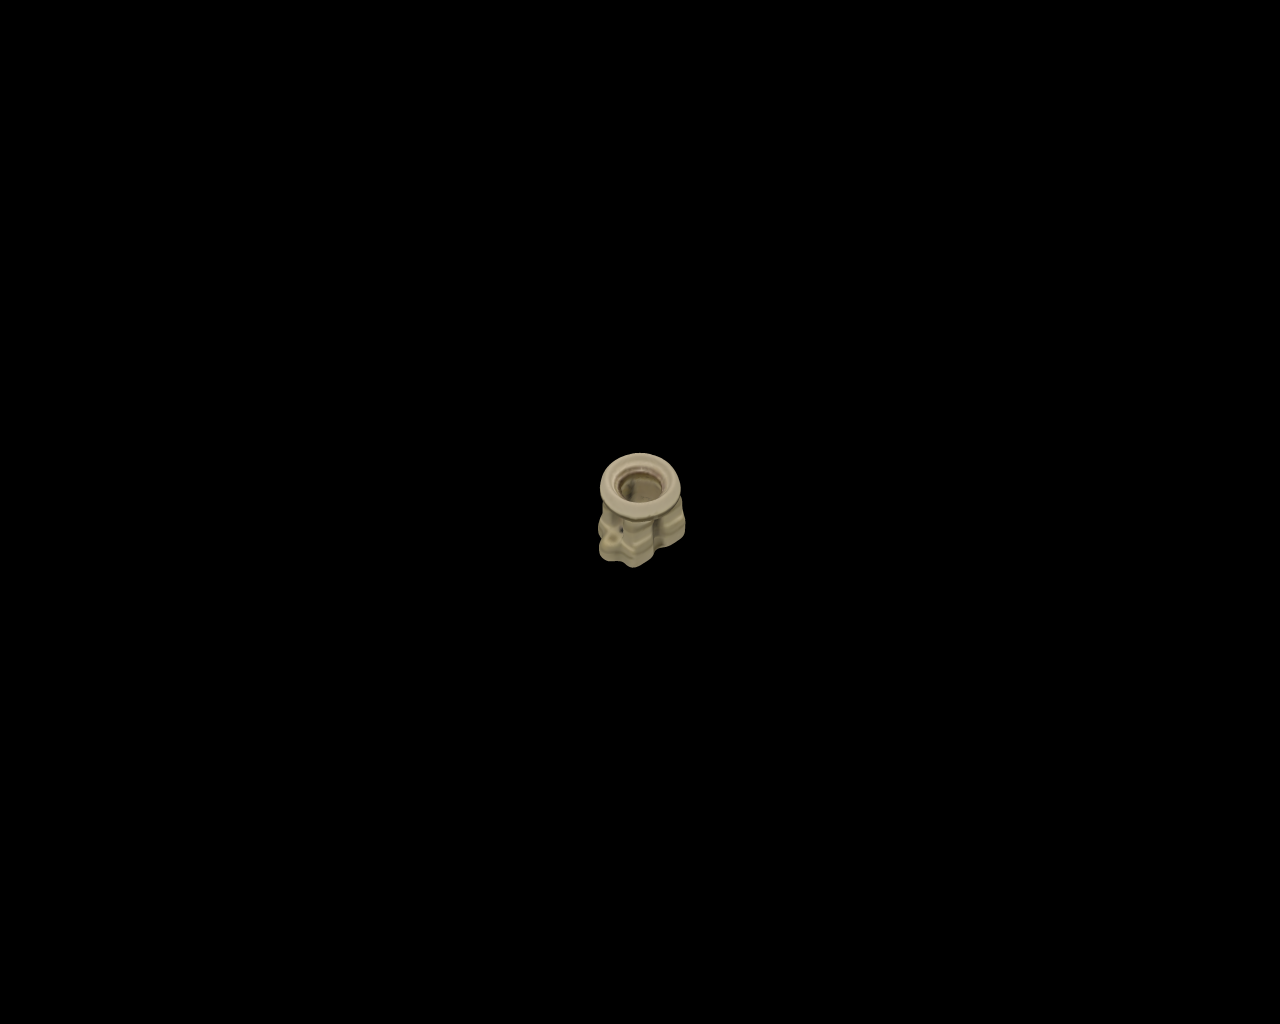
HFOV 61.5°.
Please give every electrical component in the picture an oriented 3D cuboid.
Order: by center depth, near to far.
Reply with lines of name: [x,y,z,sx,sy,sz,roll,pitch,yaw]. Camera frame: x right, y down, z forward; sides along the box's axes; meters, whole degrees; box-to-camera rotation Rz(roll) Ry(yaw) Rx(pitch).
electrical component: [0.001,-0.003,0.650,0.066,0.055,0.048,-33,58,-24]
